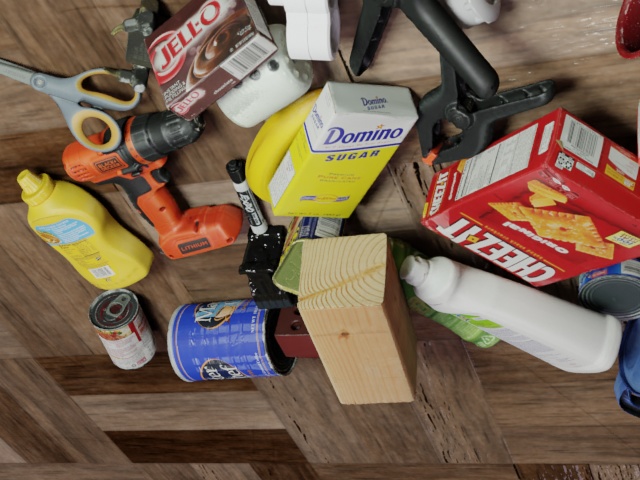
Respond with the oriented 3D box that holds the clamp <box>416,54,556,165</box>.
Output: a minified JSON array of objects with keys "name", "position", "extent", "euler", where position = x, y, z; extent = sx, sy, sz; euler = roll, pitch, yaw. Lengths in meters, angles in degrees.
[{"name":"clamp","position":[0.149,-0.125,1.018],"extent":[0.120,0.039,0.172],"euler":[33,147,12]}]

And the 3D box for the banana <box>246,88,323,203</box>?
[{"name":"banana","position":[-0.040,-0.096,1.128],"extent":[0.069,0.037,0.198],"euler":[-8,151,-20]}]

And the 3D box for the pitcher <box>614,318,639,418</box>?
[{"name":"pitcher","position":[0.469,0.159,1.224],"extent":[0.242,0.145,0.149],"euler":[23,169,-17]}]

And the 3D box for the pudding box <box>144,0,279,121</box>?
[{"name":"pudding box","position":[-0.100,-0.176,0.966],"extent":[0.114,0.090,0.039],"euler":[-34,147,18]}]

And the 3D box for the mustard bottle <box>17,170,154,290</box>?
[{"name":"mustard bottle","position":[-0.292,-0.017,1.280],"extent":[0.096,0.058,0.191],"euler":[-11,137,33]}]

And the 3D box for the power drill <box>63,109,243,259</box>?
[{"name":"power drill","position":[-0.166,-0.064,1.188],"extent":[0.185,0.057,0.187],"euler":[-13,134,31]}]

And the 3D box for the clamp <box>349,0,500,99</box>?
[{"name":"clamp","position":[0.073,-0.210,0.909],"extent":[0.165,0.036,0.210],"euler":[22,145,35]}]

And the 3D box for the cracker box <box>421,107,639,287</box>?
[{"name":"cracker box","position":[0.226,-0.032,1.058],"extent":[0.164,0.072,0.214],"euler":[28,155,-18]}]

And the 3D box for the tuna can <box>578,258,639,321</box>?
[{"name":"tuna can","position":[0.335,0.054,1.205],"extent":[0.086,0.033,0.086],"euler":[8,142,6]}]

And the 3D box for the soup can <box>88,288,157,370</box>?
[{"name":"soup can","position":[-0.264,0.122,1.441],"extent":[0.068,0.068,0.102],"euler":[3,142,13]}]

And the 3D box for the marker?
[{"name":"marker","position":[-0.083,-0.049,1.204],"extent":[0.020,0.020,0.121],"euler":[1,145,15]}]

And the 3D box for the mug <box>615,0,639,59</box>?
[{"name":"mug","position":[0.299,-0.178,0.885],"extent":[0.081,0.093,0.117],"euler":[17,169,-14]}]

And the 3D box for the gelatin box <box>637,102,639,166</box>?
[{"name":"gelatin box","position":[0.307,-0.121,0.959],"extent":[0.030,0.073,0.089],"euler":[5,141,8]}]

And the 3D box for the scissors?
[{"name":"scissors","position":[-0.284,-0.145,1.114],"extent":[0.202,0.016,0.096],"euler":[5,101,8]}]

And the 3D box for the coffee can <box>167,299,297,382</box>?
[{"name":"coffee can","position":[-0.111,0.128,1.375],"extent":[0.140,0.102,0.102],"euler":[-6,139,23]}]

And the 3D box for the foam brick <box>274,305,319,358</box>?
[{"name":"foam brick","position":[-0.019,0.102,1.335],"extent":[0.053,0.078,0.051],"euler":[-2,142,18]}]

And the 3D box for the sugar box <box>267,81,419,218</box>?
[{"name":"sugar box","position":[0.020,-0.087,1.084],"extent":[0.093,0.048,0.176],"euler":[0,150,-25]}]

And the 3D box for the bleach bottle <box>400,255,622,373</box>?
[{"name":"bleach bottle","position":[0.203,0.075,1.172],"extent":[0.250,0.068,0.103],"euler":[24,163,-21]}]

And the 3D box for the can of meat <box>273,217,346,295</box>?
[{"name":"can of meat","position":[-0.008,0.001,1.198],"extent":[0.057,0.084,0.102],"euler":[20,142,-9]}]

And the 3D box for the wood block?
[{"name":"wood block","position":[0.046,0.092,1.162],"extent":[0.091,0.090,0.206],"euler":[-4,143,13]}]
